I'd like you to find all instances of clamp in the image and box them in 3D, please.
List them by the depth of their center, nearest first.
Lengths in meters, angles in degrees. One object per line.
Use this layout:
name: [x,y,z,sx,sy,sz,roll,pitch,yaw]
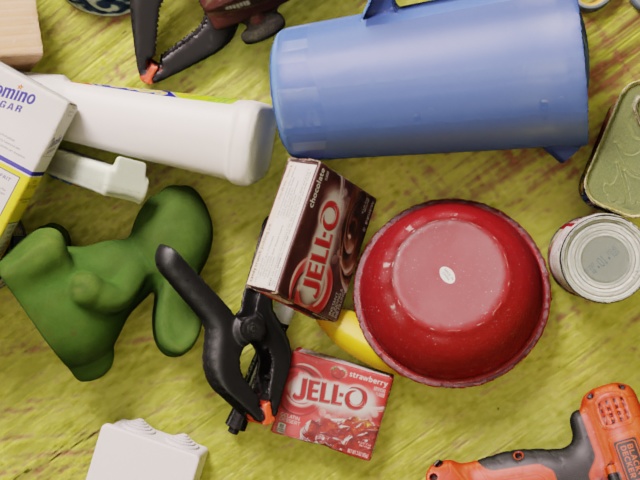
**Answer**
clamp: [-0.058,0.063,0.872,0.120,0.039,0.171,-25,106,-27]
clamp: [-0.104,-0.230,0.891,0.164,0.036,0.210,35,100,-19]

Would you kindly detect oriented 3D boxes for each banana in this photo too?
banana: [0.094,0.085,0.887,0.198,0.037,0.069,-3,70,6]

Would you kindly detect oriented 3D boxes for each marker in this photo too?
marker: [-0.052,0.110,0.914,0.020,0.020,0.121,23,93,7]

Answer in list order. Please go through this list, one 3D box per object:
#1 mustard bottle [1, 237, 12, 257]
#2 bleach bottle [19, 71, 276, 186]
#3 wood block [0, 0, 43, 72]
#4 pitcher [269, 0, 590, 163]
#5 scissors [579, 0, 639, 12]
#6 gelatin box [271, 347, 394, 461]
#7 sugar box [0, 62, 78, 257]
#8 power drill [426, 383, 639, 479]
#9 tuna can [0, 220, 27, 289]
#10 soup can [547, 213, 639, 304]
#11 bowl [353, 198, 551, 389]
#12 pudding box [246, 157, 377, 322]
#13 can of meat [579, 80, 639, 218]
mustard bottle: [-0.313,-0.004,0.894,0.096,0.058,0.191,32,94,5]
bleach bottle: [-0.167,-0.101,0.886,0.251,0.102,0.068,11,99,8]
wood block: [-0.342,-0.178,0.867,0.205,0.090,0.091,-9,89,-26]
pitcher: [0.086,-0.137,0.838,0.243,0.145,0.149,-5,75,11]
scissors: [0.272,-0.273,0.868,0.096,0.016,0.202,27,94,6]
gelatin box: [0.010,0.137,0.900,0.089,0.030,0.073,16,92,7]
sugar box: [-0.272,-0.051,0.838,0.093,0.048,0.176,29,91,-3]
power drill: [0.188,0.221,0.841,0.188,0.057,0.184,-17,65,7]
tuna can: [-0.305,0.004,0.941,0.086,0.033,0.086,0,90,8]
soup can: [0.216,0.014,0.834,0.068,0.102,0.068,0,90,7]
bowl: [0.104,0.035,0.852,0.162,0.055,0.162,-2,72,7]
pudding box: [-0.006,0.001,0.862,0.039,0.089,0.113,9,78,36]
can of meat: [0.244,-0.068,0.839,0.057,0.084,0.102,22,93,7]
